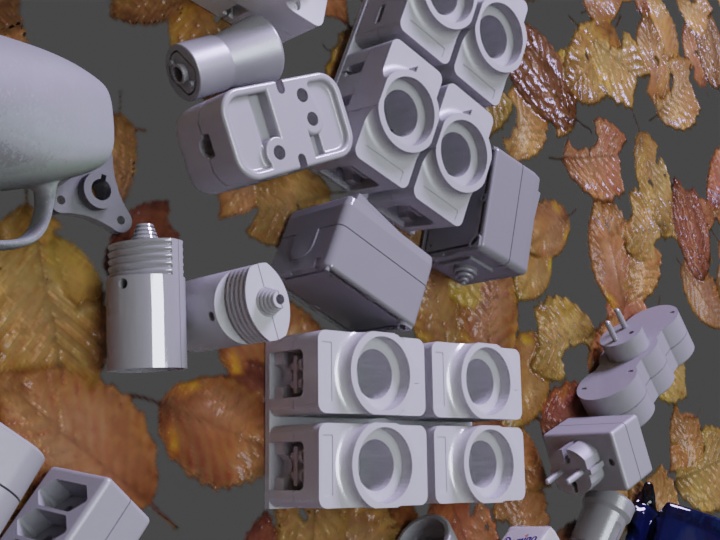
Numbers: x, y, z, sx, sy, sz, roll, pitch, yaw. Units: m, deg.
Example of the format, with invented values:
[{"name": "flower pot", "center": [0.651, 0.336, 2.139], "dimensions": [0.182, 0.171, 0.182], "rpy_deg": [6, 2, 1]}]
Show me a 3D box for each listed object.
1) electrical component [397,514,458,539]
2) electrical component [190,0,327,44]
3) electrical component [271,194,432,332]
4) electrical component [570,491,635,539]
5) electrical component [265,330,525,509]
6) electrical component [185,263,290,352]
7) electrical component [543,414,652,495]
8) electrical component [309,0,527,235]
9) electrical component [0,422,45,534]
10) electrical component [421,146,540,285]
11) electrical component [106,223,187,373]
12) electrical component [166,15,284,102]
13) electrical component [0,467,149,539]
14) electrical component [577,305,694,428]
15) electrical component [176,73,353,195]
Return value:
[{"name": "electrical component", "center": [0.058, 0.200, 0.721], "dimensions": [0.065, 0.044, 0.044], "rpy_deg": [52, 52, -29]}, {"name": "electrical component", "center": [-0.065, -0.186, 0.671], "dimensions": [0.089, 0.056, 0.050], "rpy_deg": [24, 66, -38]}, {"name": "electrical component", "center": [0.000, 0.000, 0.691], "dimensions": [0.096, 0.062, 0.061], "rpy_deg": [36, 59, -33]}, {"name": "electrical component", "center": [0.189, 0.199, 0.846], "dimensions": [0.040, 0.040, 0.046], "rpy_deg": [46, 61, -27]}, {"name": "electrical component", "center": [0.030, 0.099, 0.701], "dimensions": [0.186, 0.060, 0.105], "rpy_deg": [9, 76, -42]}, {"name": "electrical component", "center": [-0.070, 0.021, 0.609], "dimensions": [0.043, 0.081, 0.043], "rpy_deg": [10, 75, -42]}, {"name": "electrical component", "center": [0.171, 0.146, 0.819], "dimensions": [0.077, 0.066, 0.047], "rpy_deg": [-22, 97, -43]}, {"name": "electrical component", "center": [0.047, -0.133, 0.749], "dimensions": [0.105, 0.060, 0.186], "rpy_deg": [32, 67, -35]}, {"name": "electrical component", "center": [-0.203, 0.087, 0.491], "dimensions": [0.095, 0.054, 0.059], "rpy_deg": [44, 55, -28]}, {"name": "electrical component", "center": [0.088, -0.030, 0.780], "dimensions": [0.061, 0.062, 0.096], "rpy_deg": [27, 64, -36]}, {"name": "electrical component", "center": [-0.118, 0.015, 0.592], "dimensions": [0.043, 0.043, 0.081], "rpy_deg": [5, 79, -42]}, {"name": "electrical component", "center": [-0.084, -0.126, 0.653], "dimensions": [0.065, 0.044, 0.044], "rpy_deg": [-26, 100, -38]}, {"name": "electrical component", "center": [-0.138, 0.150, 0.544], "dimensions": [0.076, 0.047, 0.065], "rpy_deg": [58, 48, -35]}, {"name": "electrical component", "center": [0.223, 0.068, 0.893], "dimensions": [0.138, 0.052, 0.073], "rpy_deg": [-42, 111, -40]}, {"name": "electrical component", "center": [-0.060, -0.082, 0.653], "dimensions": [0.095, 0.059, 0.053], "rpy_deg": [-21, 96, -43]}]
